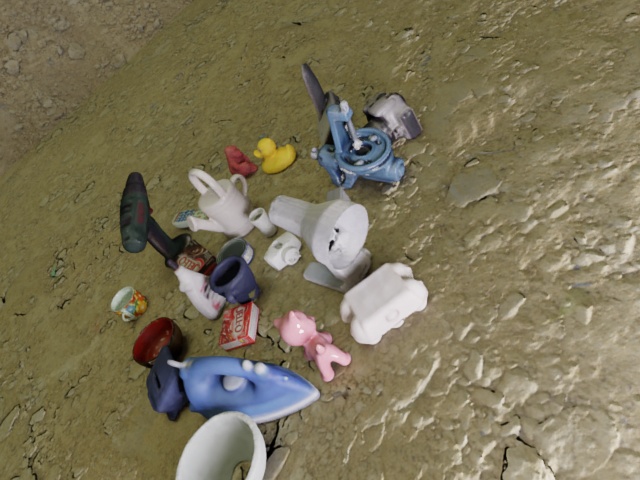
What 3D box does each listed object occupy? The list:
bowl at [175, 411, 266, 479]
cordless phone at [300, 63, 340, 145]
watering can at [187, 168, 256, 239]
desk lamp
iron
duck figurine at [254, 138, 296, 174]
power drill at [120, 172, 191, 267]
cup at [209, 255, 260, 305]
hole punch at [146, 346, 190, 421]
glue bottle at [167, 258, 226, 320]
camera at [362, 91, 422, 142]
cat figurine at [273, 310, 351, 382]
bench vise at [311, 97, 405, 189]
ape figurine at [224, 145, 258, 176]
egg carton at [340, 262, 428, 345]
[{"bbox_3d":[-0.147,0.371,0.931,0.167,0.075,0.167,-21,42,21],"label":"bowl"},{"bbox_3d":[-0.001,-0.331,1.403,0.094,0.186,0.147,-29,40,13],"label":"cordless phone"},{"bbox_3d":[-0.242,-0.091,1.356,0.100,0.195,0.173,-7,49,34],"label":"watering can"},{"bbox_3d":[0.010,0.004,1.049,0.202,0.214,0.118,13,62,45],"label":"desk lamp"},{"bbox_3d":[-0.141,0.240,0.998,0.257,0.142,0.118,-11,47,31],"label":"iron"},{"bbox_3d":[-0.122,-0.228,1.479,0.104,0.086,0.077,-20,43,22],"label":"duck figurine"},{"bbox_3d":[-0.419,-0.036,1.432,0.075,0.209,0.229,-25,41,17],"label":"power drill"},{"bbox_3d":[-0.168,0.102,1.191,0.091,0.095,0.117,-29,40,13],"label":"cup"},{"bbox_3d":[-0.300,0.281,1.125,0.101,0.091,0.108,-43,39,-4],"label":"hole punch"},{"bbox_3d":[-0.265,0.094,1.212,0.037,0.174,0.078,-15,45,28],"label":"glue bottle"},{"bbox_3d":[0.134,-0.267,1.302,0.137,0.101,0.142,-41,39,-2],"label":"camera"},{"bbox_3d":[-0.022,0.169,0.992,0.067,0.118,0.127,-46,39,-8],"label":"cat figurine"},{"bbox_3d":[0.049,-0.193,1.203,0.206,0.220,0.121,-13,46,29],"label":"bench vise"},{"bbox_3d":[-0.222,-0.217,1.544,0.076,0.092,0.078,-21,42,22],"label":"ape figurine"},{"bbox_3d":[0.108,0.109,0.985,0.150,0.070,0.107,-38,39,2],"label":"egg carton"}]
